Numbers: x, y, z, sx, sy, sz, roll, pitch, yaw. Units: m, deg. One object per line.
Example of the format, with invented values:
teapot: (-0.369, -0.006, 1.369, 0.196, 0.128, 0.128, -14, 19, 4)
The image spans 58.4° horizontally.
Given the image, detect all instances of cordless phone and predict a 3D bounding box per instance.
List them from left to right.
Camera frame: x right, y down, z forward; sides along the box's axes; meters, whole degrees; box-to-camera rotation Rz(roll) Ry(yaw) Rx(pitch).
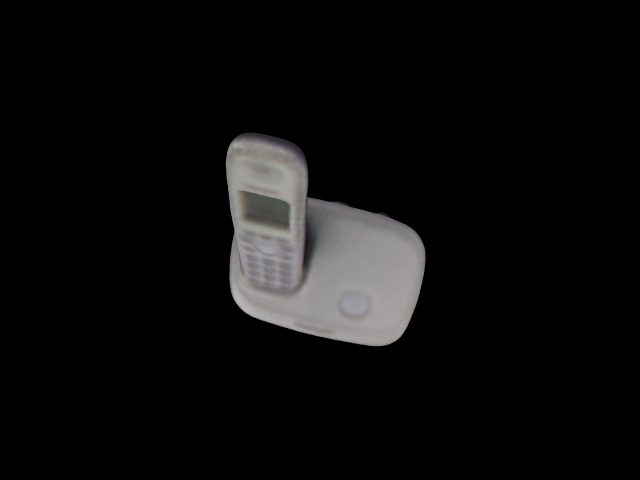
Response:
cordless phone: (0.004, 0.001, 0.400, 0.147, 0.185, 0.094, 11, 66, 5)
